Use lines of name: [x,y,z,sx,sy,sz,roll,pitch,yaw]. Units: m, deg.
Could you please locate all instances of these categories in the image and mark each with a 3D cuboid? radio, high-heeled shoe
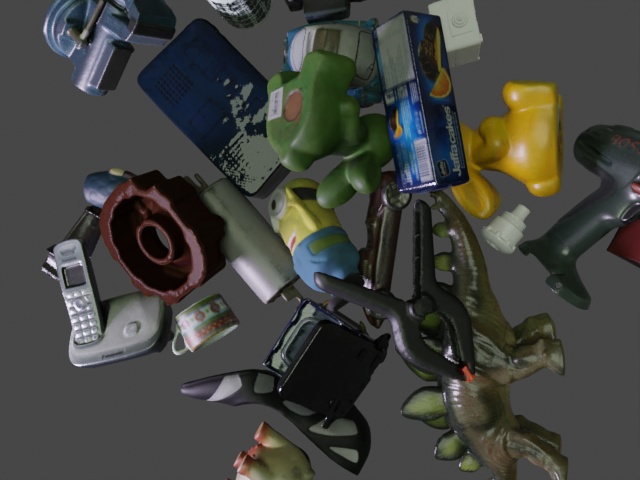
radio: [-0.122,-0.177,0.732,0.229,0.073,0.131,45,98,4]
high-heeled shoe: [-0.057,0.244,0.715,0.249,0.086,0.145,-3,74,-7]

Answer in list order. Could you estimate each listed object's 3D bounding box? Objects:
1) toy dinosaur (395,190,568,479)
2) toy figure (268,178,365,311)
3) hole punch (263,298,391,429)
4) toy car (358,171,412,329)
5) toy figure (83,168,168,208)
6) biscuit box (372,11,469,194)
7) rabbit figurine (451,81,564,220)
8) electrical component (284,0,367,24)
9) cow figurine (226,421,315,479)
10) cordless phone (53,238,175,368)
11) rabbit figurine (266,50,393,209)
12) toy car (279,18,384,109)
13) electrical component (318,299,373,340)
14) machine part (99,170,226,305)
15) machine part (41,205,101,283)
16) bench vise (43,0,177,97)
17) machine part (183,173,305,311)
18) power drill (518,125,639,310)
toy dinosaur: [0.197,0.146,0.672,0.199,0.105,0.471,-5,87,14]
toy figure: [-0.003,0.000,0.691,0.082,0.089,0.180,-52,59,32]
hole punch: [0.003,0.147,0.673,0.115,0.092,0.142,33,88,-28]
toy car: [0.076,0.011,0.690,0.053,0.089,0.202,8,94,-9]
toy figure: [-0.256,-0.068,0.766,0.155,0.064,0.058,6,55,5]
biscuit box: [0.117,-0.156,0.628,0.059,0.063,0.202,-10,89,54]
rabbit figurine: [0.209,-0.110,0.669,0.173,0.122,0.162,3,102,24]
electrical component: [0.005,-0.357,0.709,0.115,0.058,0.134,-6,90,12]
cow figurine: [-0.063,0.333,0.708,0.127,0.085,0.194,31,131,4]
cordless phone: [-0.292,0.077,0.756,0.147,0.089,0.184,-15,93,11]
rabbit figurine: [0.034,-0.124,0.639,0.121,0.170,0.159,-21,65,49]
toy car: [0.022,-0.236,0.689,0.162,0.103,0.109,11,93,8]
electrical component: [0.020,0.126,0.730,0.102,0.045,0.078,38,97,7]
machine part: [-0.206,-0.004,0.705,0.180,0.056,0.179,13,119,24]
machine part: [-0.357,0.008,0.797,0.084,0.039,0.139,40,100,12]
bench vise: [-0.305,-0.325,0.716,0.241,0.129,0.223,49,134,14]
machine part: [-0.098,0.001,0.731,0.079,0.079,0.243,-43,85,9]
power drill: [0.335,-0.021,0.599,0.086,0.232,0.207,17,119,-27]
